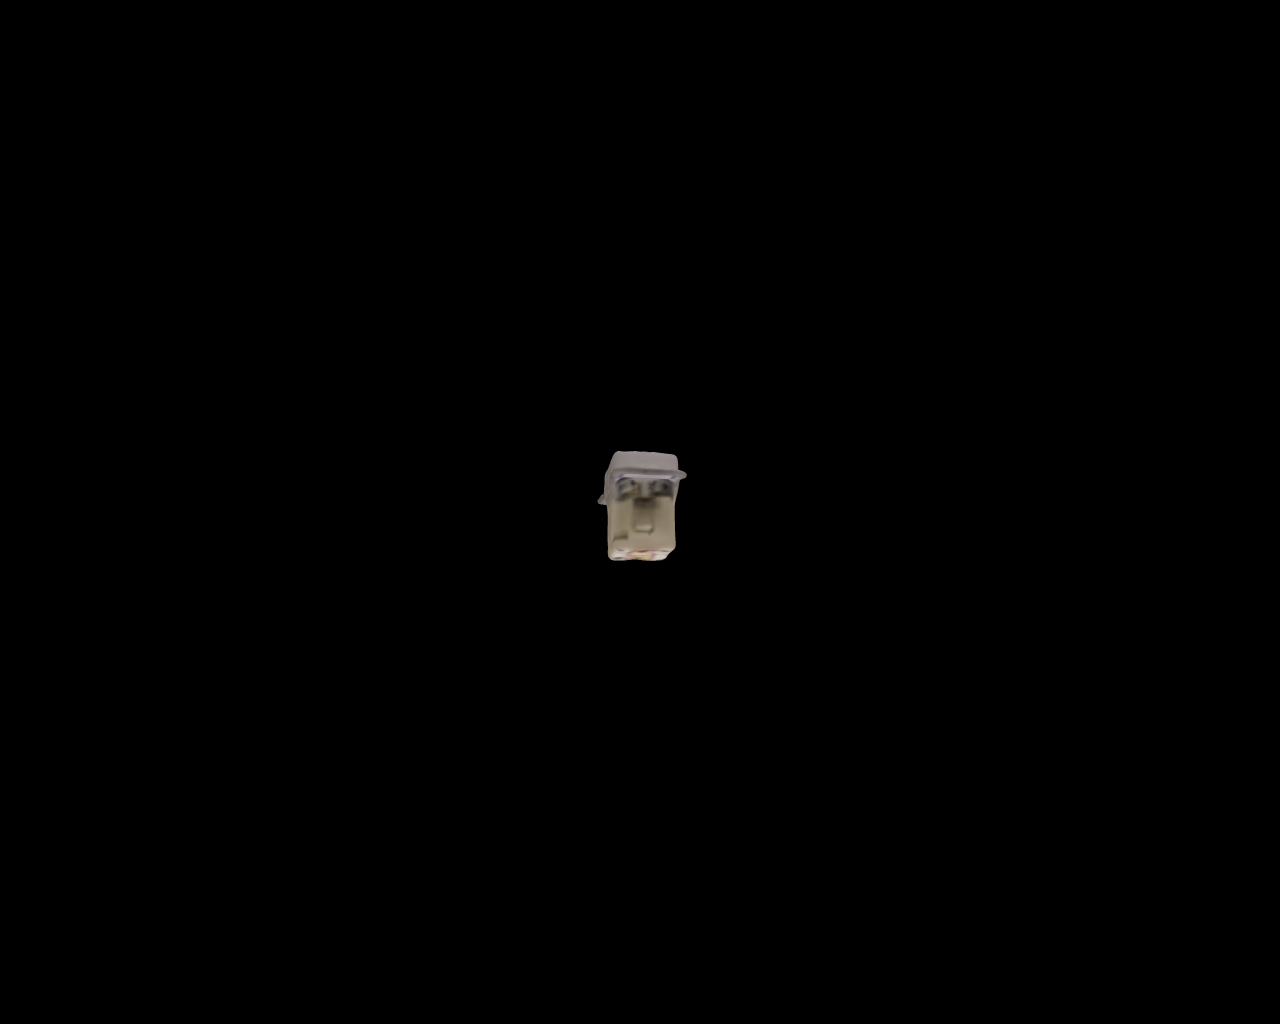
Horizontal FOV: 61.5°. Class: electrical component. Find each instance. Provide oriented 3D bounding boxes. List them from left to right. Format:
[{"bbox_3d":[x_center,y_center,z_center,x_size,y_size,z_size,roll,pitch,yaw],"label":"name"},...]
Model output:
[{"bbox_3d":[0.001,-0.003,0.650,0.042,0.064,0.081,2,-14,-7],"label":"electrical component"}]
